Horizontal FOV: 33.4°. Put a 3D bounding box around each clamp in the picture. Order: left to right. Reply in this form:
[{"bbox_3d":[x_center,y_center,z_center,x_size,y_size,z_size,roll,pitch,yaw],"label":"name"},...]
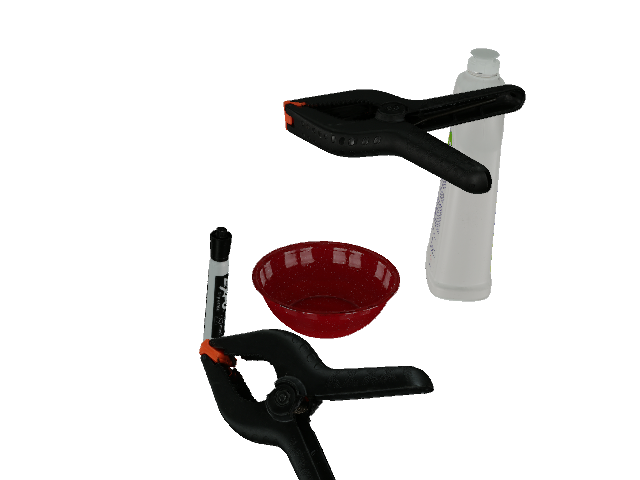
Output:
[{"bbox_3d":[-0.017,0.120,0.722,0.172,0.120,0.039,17,-14,33],"label":"clamp"},{"bbox_3d":[0.072,-0.104,0.931,0.210,0.036,0.164,12,36,23],"label":"clamp"}]

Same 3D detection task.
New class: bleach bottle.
[{"bbox_3d":[0.153,-0.069,1.088,0.068,0.251,0.102,3,30,-1],"label":"bleach bottle"}]

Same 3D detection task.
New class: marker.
[{"bbox_3d":[-0.091,0.043,0.935,0.020,0.121,0.020,6,28,-3],"label":"marker"}]

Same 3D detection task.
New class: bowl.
[{"bbox_3d":[0.005,0.061,1.173,0.162,0.055,0.162,1,28,-1],"label":"bowl"}]
